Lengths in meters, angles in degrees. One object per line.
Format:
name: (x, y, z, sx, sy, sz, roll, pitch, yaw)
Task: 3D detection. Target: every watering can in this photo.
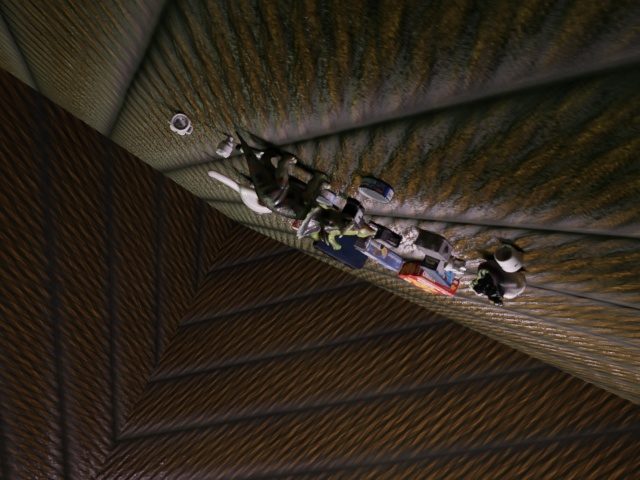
watering can: (-0.286, -0.191, 2.090, 0.347, 0.104, 0.223, 27, 174, -3)

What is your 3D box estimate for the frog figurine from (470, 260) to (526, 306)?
frog figurine: (0.510, 0.108, 1.423, 0.160, 0.122, 0.137, -11, -174, -33)

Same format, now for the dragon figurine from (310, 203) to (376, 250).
dragon figurine: (0.006, -0.094, 1.870, 0.411, 0.124, 0.238, 25, 155, 3)
